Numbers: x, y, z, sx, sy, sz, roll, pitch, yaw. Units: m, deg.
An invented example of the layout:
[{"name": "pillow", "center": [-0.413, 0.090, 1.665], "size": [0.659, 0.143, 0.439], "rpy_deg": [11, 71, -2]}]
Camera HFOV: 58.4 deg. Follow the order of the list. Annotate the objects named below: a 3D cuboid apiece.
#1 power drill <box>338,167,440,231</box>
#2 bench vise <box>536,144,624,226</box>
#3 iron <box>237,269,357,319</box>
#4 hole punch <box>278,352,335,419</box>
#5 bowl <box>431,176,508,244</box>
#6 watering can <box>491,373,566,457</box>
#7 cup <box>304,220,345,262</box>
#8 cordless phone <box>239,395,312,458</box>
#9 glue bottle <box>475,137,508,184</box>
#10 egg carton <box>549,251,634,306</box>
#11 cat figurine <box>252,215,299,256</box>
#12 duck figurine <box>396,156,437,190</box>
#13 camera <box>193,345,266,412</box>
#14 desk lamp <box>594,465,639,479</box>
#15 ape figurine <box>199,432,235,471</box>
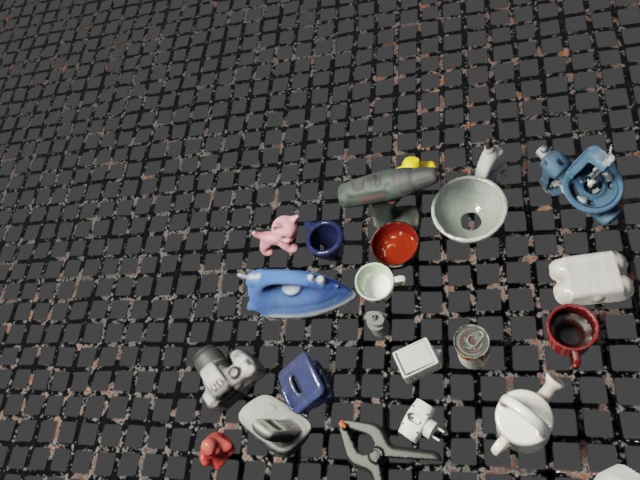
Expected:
[{"name": "power drill", "center": [0.164, -0.091, 1.291], "size": [0.229, 0.209, 0.075], "rpy_deg": [-6, 63, 16]}, {"name": "bench vise", "center": [0.530, -0.135, 1.185], "size": [0.206, 0.220, 0.121], "rpy_deg": [27, 75, 28]}, {"name": "iron", "center": [-0.056, 0.103, 1.306], "size": [0.257, 0.142, 0.118], "rpy_deg": [-3, 64, 17]}, {"name": "hole punch", "center": [-0.036, 0.311, 1.225], "size": [0.101, 0.091, 0.108], "rpy_deg": [-32, 59, 1]}, {"name": "bowl", "center": [0.338, -0.057, 1.294], "size": [0.167, 0.075, 0.167], "rpy_deg": [-7, 63, 15]}, {"name": "watering can", "center": [0.369, 0.314, 1.030], "size": [0.100, 0.194, 0.173], "rpy_deg": [16, 71, 25]}, {"name": "cup", "center": [0.012, 0.005, 1.359], "size": [0.092, 0.095, 0.117], "rpy_deg": [-46, 60, -7]}, {"name": "cordless phone", "center": [-0.109, 0.369, 1.165], "size": [0.147, 0.185, 0.094], "rpy_deg": [24, 74, 27]}, {"name": "glue bottle", "center": [0.382, -0.178, 1.283], "size": [0.078, 0.173, 0.037], "rpy_deg": [-37, 59, -2]}, {"name": "egg carton", "center": [0.548, 0.080, 1.160], "size": [0.150, 0.069, 0.107], "rpy_deg": [-10, 62, 14]}, {"name": "cat figurine", "center": [-0.102, -0.018, 1.395], "size": [0.127, 0.118, 0.067], "rpy_deg": [-9, 62, 14]}, {"name": "duck figurine", "center": [0.229, -0.170, 1.380], "size": [0.104, 0.086, 0.077], "rpy_deg": [-20, 60, 8]}, {"name": "camera", "center": [-0.220, 0.291, 1.290], "size": [0.143, 0.101, 0.136], "rpy_deg": [-41, 59, -4]}, {"name": "desk lamp", "center": [0.434, 0.462, 0.924], "size": [0.203, 0.214, 0.117], "rpy_deg": [-29, 59, 3]}, {"name": "ape figurine", "center": [-0.226, 0.445, 1.220], "size": [0.077, 0.092, 0.076], "rpy_deg": [-13, 61, 12]}]
